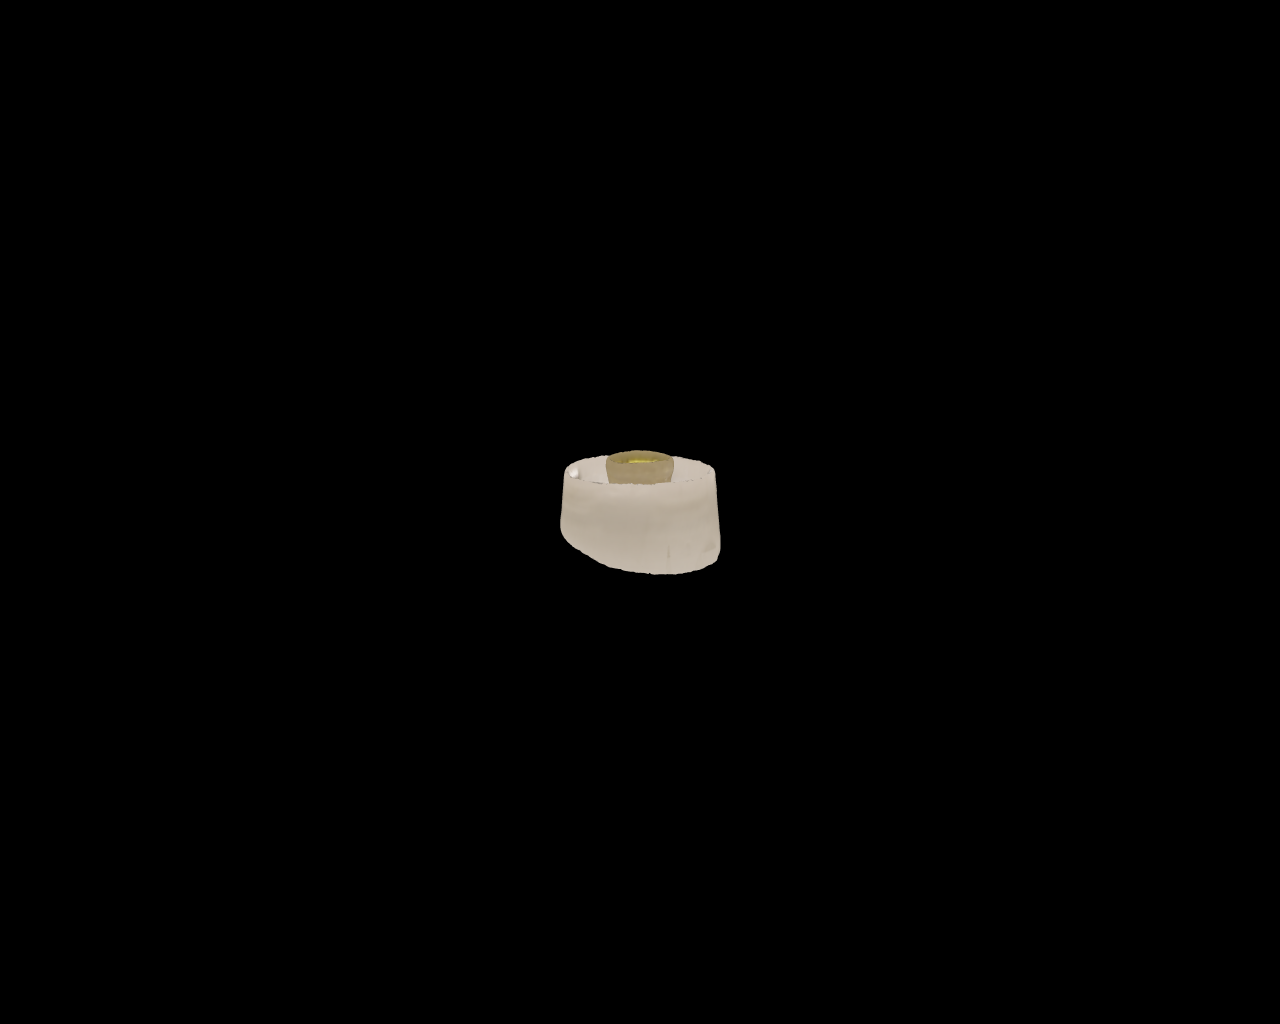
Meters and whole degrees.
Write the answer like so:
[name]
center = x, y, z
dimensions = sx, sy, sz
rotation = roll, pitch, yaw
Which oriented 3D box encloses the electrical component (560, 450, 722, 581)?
[electrical component]
center = 0.001, -0.003, 0.650
dimensions = 0.099, 0.064, 0.099
rotation = 0, 14, 0
